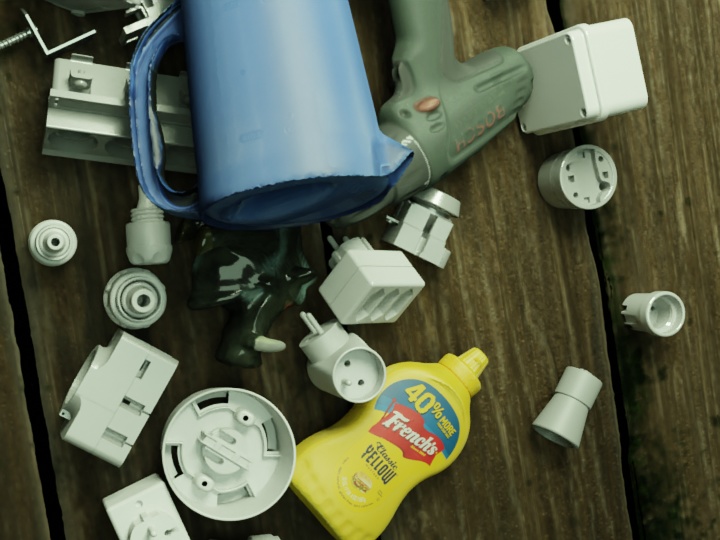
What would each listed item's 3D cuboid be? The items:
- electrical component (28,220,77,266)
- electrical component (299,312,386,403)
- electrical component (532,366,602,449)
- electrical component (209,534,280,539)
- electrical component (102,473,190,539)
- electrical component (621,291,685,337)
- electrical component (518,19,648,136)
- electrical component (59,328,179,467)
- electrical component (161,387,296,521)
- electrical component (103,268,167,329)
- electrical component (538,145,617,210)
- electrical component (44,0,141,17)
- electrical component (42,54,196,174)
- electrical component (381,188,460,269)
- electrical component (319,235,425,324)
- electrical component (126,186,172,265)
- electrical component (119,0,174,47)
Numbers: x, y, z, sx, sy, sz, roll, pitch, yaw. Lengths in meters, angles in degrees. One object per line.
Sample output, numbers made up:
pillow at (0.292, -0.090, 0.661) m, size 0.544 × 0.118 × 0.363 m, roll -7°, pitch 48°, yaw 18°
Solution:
electrical component at (-0.226, -0.020, 0.793) m, size 0.035 × 0.061 × 0.035 m, roll 0°, pitch 91°, yaw -18°
electrical component at (-0.021, 0.065, 0.854) m, size 0.044 × 0.077 × 0.079 m, roll -38°, pitch 101°, yaw -14°
electrical component at (0.184, 0.118, 0.942) m, size 0.044 × 0.044 × 0.065 m, roll 33°, pitch 76°, yaw -16°
electrical component at (-0.091, 0.233, 0.850) m, size 0.055 × 0.045 × 0.045 m, roll -1°, pitch 91°, yaw -19°
electrical component at (-0.157, 0.199, 0.811) m, size 0.047 × 0.077 × 0.065 m, roll -25°, pitch 98°, yaw -17°
electrical component at (0.261, 0.038, 0.963) m, size 0.040 × 0.046 × 0.040 m, roll 0°, pitch 91°, yaw -18°
electrical component at (0.178, -0.159, 0.899) m, size 0.057 × 0.113 × 0.078 m, roll -15°, pitch 95°, yaw -21°
electrical component at (-0.187, 0.093, 0.814) m, size 0.056 × 0.050 × 0.089 m, roll 31°, pitch 82°, yaw -16°
electrical component at (-0.105, 0.139, 0.834) m, size 0.099 × 0.064 × 0.099 m, roll 0°, pitch 91°, yaw -18°
electrical component at (-0.168, 0.022, 0.813) m, size 0.048 × 0.062 × 0.048 m, roll 0°, pitch 90°, yaw -19°
electrical component at (0.188, -0.079, 0.937) m, size 0.055 × 0.047 × 0.055 m, roll 0°, pitch 91°, yaw -18°
electrical component at (-0.207, -0.226, 0.785) m, size 0.062 × 0.096 × 0.061 m, roll 12°, pitch 86°, yaw -47°
electrical component at (-0.172, -0.116, 0.808) m, size 0.121 × 0.078 × 0.063 m, roll 6°, pitch 67°, yaw -18°
electrical component at (0.053, -0.040, 0.895) m, size 0.066 × 0.048 × 0.055 m, roll 25°, pitch 90°, yaw -17°
electrical component at (0.000, 0.000, 0.867) m, size 0.066 × 0.076 × 0.047 m, roll 1°, pitch 135°, yaw -48°
electrical component at (-0.163, -0.035, 0.829) m, size 0.035 × 0.035 × 0.061 m, roll -3°, pitch 89°, yaw -18°
electrical component at (-0.152, -0.206, 0.827) m, size 0.081 × 0.042 × 0.063 m, roll -27°, pitch 95°, yaw -17°
